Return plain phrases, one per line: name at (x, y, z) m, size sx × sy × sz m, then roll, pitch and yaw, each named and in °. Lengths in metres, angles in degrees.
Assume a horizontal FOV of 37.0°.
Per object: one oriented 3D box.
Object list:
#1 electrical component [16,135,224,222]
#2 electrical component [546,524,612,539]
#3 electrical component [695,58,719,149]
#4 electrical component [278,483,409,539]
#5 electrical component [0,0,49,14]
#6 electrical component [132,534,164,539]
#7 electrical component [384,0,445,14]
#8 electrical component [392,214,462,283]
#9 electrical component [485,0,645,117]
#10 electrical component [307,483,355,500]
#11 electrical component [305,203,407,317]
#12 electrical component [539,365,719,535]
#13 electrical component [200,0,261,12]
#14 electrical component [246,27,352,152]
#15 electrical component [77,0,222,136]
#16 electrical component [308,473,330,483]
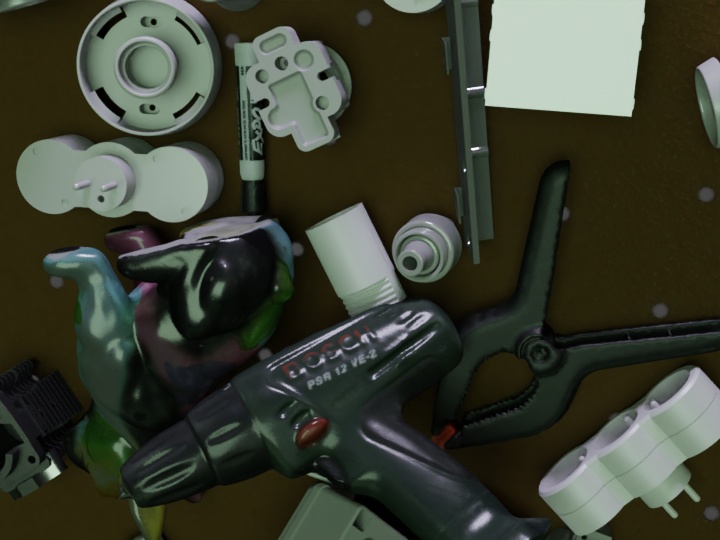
electrical component at (-0.170, -0.061, 0.735) m, size 0.138 × 0.073 × 0.052 m, roll 4°, pitch 103°, yaw 10°
electrical component at (0.151, 0.219, 0.747) m, size 0.058 × 0.057 × 0.078 m, roll 20°, pitch 105°, yaw 6°
electrical component at (0.240, -0.107, 0.658) m, size 0.057 × 0.058 × 0.078 m, roll -14°, pitch 100°, yaw 10°
electrical component at (-0.012, 0.220, 0.734) m, size 0.109 × 0.056 × 0.108 m, roll 45°, pitch 69°, yaw -37°
electrical component at (-0.231, -0.204, 0.703) m, size 0.099 × 0.099 × 0.064 m, roll -12°, pitch 106°, yaw 13°
electrical component at (-0.176, 0.226, 0.822) m, size 0.061 × 0.035 × 0.035 m, roll -30°, pitch 96°, yaw 18°
electrical component at (-0.007, -0.201, 0.673) m, size 0.138 × 0.073 × 0.052 m, roll 20°, pitch 105°, yaw 6°
electrical component at (0.042, -0.012, 0.711) m, size 0.043 × 0.062 × 0.043 m, roll 5°, pitch 107°, yaw 18°
electrical component at (0.129, -0.174, 0.660) m, size 0.089 × 0.061 × 0.150 m, roll 6°, pitch 104°, yaw 9°
electrical component at (-0.025, 0.189, 0.782) m, size 0.044 × 0.044 × 0.065 m, roll 11°, pitch 99°, yaw 8°
electrical component at (0.000, 0.000, 0.733) m, size 0.043 × 0.043 × 0.081 m, roll -25°, pitch 97°, yaw 15°
electrical component at (0.196, 0.134, 0.722) m, size 0.138 × 0.052 × 0.073 m, roll -42°, pitch 92°, yaw 16°
electrical component at (-0.088, -0.190, 0.695) m, size 0.044 × 0.065 × 0.044 m, roll 2°, pitch 103°, yaw 10°
electrical component at (-0.037, -0.120, 0.706) m, size 0.058 × 0.057 × 0.078 m, roll -23°, pitch 98°, yaw 14°
electrical component at (-0.144, -0.139, 0.730) m, size 0.099 × 0.064 × 0.099 m, roll -1°, pitch 104°, yaw -3°
electrical component at (-0.022, 0.110, 0.753) m, size 0.096 × 0.061 × 0.061 m, roll 19°, pitch 105°, yaw 6°
